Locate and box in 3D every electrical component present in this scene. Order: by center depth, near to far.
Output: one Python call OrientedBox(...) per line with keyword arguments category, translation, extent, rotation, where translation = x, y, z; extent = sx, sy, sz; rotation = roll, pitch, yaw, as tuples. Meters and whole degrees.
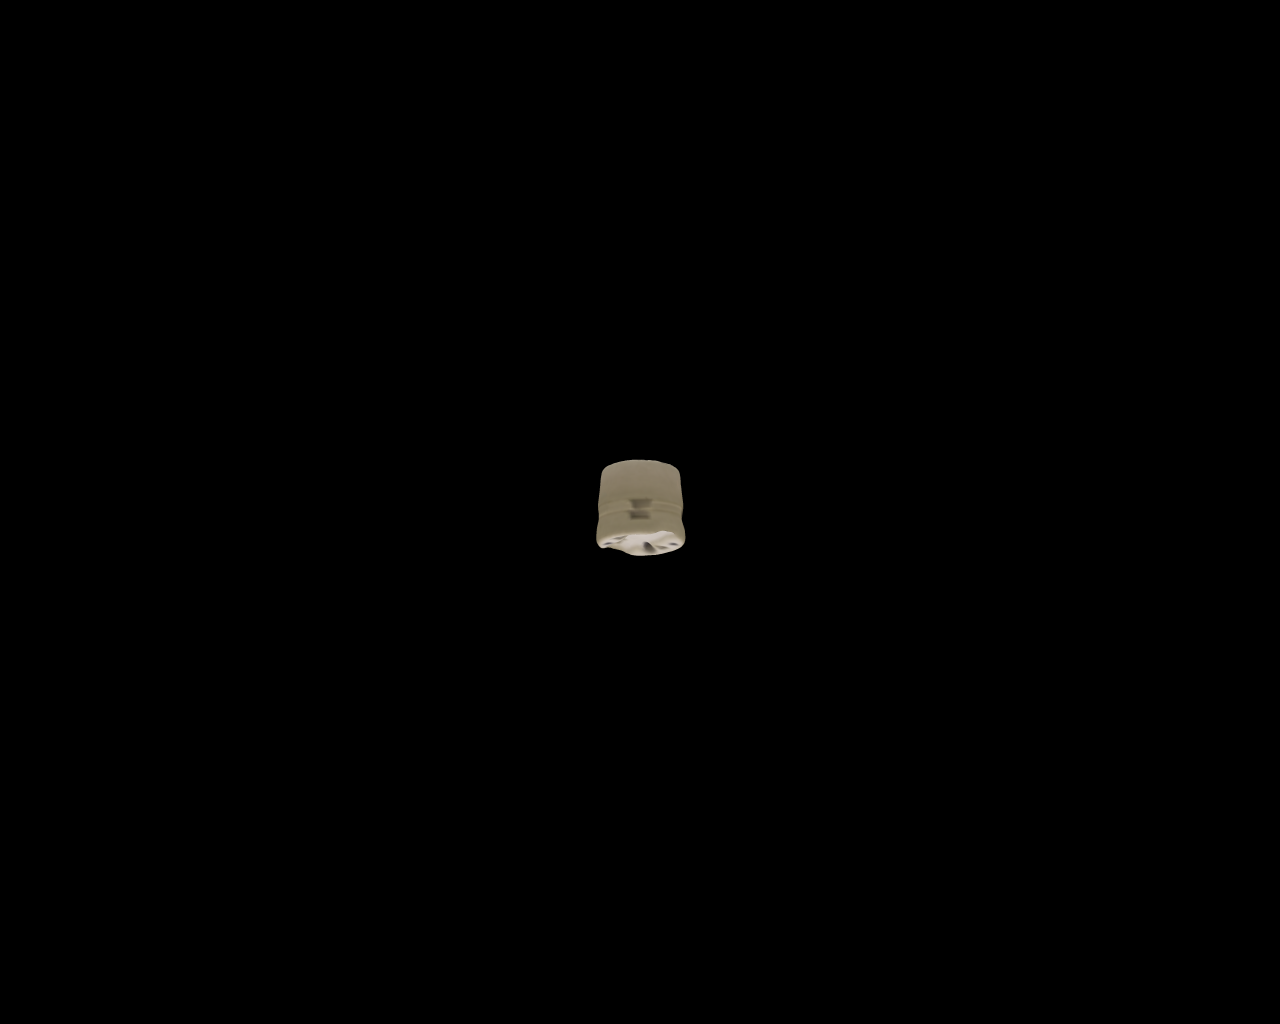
OrientedBox(category="electrical component", translation=(0.001, -0.003, 0.650), extent=(0.055, 0.047, 0.055), rotation=(0, -16, 0))
